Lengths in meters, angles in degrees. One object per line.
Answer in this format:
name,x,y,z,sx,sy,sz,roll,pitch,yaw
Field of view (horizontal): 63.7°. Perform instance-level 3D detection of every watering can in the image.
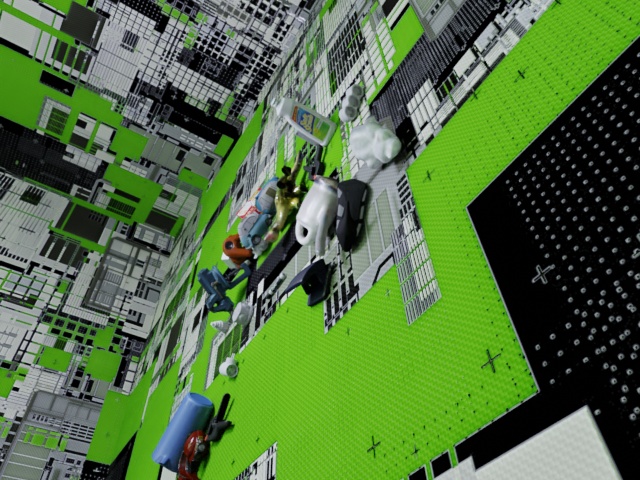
watering can,0.005,-0.077,1.531,0.223,0.103,0.351,-63,19,6

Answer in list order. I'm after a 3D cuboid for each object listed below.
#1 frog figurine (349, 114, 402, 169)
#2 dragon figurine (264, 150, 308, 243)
frog figurine,0.150,-0.251,1.388,0.163,0.123,0.134,-112,17,-51
dragon figurine,-0.140,-0.147,1.961,0.237,0.122,0.420,-57,13,41
